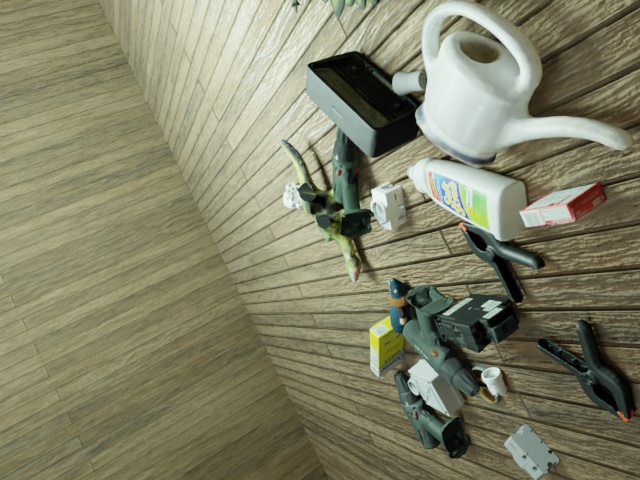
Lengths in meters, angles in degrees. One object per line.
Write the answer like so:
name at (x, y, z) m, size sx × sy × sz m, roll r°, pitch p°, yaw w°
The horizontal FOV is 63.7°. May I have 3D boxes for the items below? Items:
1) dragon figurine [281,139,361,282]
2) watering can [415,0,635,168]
dragon figurine at (0.004, -0.071, 1.414) m, size 0.123 × 0.415 × 0.238 m, roll -27°, pitch -18°, yaw -15°
watering can at (0.254, -0.189, 0.740) m, size 0.105 × 0.353 × 0.219 m, roll -26°, pitch -27°, yaw -22°
